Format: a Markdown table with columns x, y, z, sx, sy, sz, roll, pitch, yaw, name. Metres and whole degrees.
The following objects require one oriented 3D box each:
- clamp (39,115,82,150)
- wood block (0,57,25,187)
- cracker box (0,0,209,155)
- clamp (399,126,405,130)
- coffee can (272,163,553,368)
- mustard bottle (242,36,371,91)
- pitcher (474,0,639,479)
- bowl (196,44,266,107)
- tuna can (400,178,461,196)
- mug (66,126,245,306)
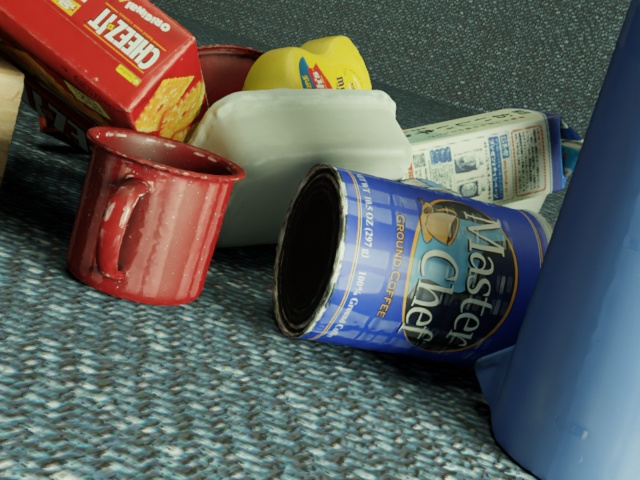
| x | y | z | sx | sy | sz | roll | pitch | yaw | name |
| --- | --- | --- | --- | --- | --- | --- | --- | --- | --- |
| -0.156 | -0.109 | 0.936 | 0.171 | 0.120 | 0.039 | 2 | 57 | -37 | clamp |
| -0.303 | -0.089 | 0.660 | 0.205 | 0.091 | 0.090 | 7 | 16 | -37 | wood block |
| -0.158 | -0.119 | 0.736 | 0.164 | 0.072 | 0.214 | 39 | -13 | 8 | cracker box |
| -0.018 | -0.131 | 1.087 | 0.210 | 0.036 | 0.164 | 23 | 23 | 11 | clamp |
| 0.055 | 0.019 | 0.632 | 0.140 | 0.103 | 0.103 | 12 | 14 | -20 | coffee can |
| -0.017 | -0.107 | 0.854 | 0.058 | 0.096 | 0.191 | -3 | 14 | 25 | mustard bottle |
| 0.186 | 0.008 | 0.524 | 0.149 | 0.243 | 0.145 | 7 | 18 | -15 | pitcher |
| -0.097 | -0.092 | 0.899 | 0.161 | 0.162 | 0.055 | 6 | 55 | -39 | bowl |
| 0.070 | -0.001 | 0.776 | 0.086 | 0.086 | 0.034 | 10 | 13 | -28 | tuna can |
| -0.100 | -0.011 | 0.606 | 0.093 | 0.081 | 0.117 | 18 | 12 | 3 | mug |
